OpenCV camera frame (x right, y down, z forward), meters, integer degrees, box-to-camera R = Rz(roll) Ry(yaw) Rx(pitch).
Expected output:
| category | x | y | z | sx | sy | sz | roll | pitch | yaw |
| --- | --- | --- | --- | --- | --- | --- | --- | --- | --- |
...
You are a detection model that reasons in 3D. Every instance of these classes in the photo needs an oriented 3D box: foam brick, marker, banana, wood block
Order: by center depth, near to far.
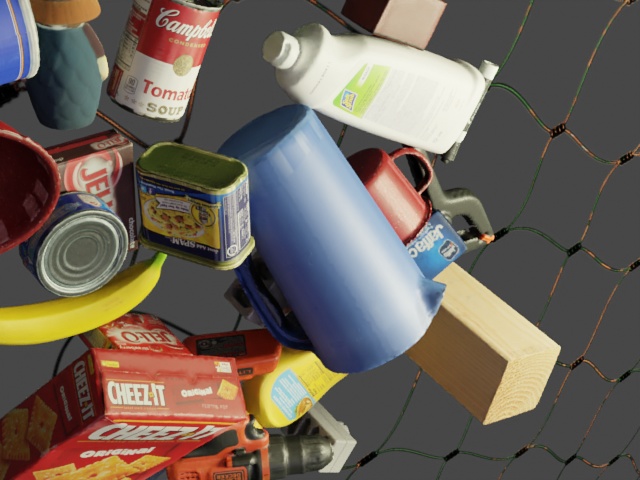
| category | x | y | z | sx | sy | sz | roll | pitch | yaw |
| --- | --- | --- | --- | --- | --- | --- | --- | --- | --- |
| banana | -0.227 | 0.058 | 0.966 | 0.197 | 0.037 | 0.069 | -23 | 133 | -16 |
| foam brick | 0.069 | -0.219 | 1.009 | 0.078 | 0.053 | 0.051 | 7 | 116 | -46 |
| marker | 0.163 | -0.140 | 1.181 | 0.020 | 0.020 | 0.121 | 4 | 118 | -44 |
| wood block | 0.162 | 0.107 | 1.229 | 0.090 | 0.206 | 0.091 | -9 | 126 | -38 |

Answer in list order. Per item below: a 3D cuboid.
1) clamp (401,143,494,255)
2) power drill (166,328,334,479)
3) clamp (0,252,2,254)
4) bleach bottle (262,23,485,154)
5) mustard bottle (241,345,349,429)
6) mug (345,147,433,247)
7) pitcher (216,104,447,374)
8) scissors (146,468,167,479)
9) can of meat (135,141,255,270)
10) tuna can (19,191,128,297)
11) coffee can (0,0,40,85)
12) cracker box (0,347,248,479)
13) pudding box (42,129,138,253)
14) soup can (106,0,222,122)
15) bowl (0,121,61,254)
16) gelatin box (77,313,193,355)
| category | x | y | z | sx | sy | sz | roll | pitch | yaw |
| --- | --- | --- | --- | --- | --- | --- | --- | --- | --- |
| clamp | 0.130 | -0.032 | 1.223 | 0.209 | 0.036 | 0.165 | 5 | 118 | -40 |
| power drill | -0.076 | 0.184 | 1.130 | 0.184 | 0.057 | 0.188 | -6 | 122 | -9 |
| clamp | -0.302 | 0.001 | 0.860 | 0.120 | 0.039 | 0.171 | 22 | 97 | -47 |
| bleach bottle | 0.049 | -0.158 | 1.033 | 0.250 | 0.068 | 0.103 | 14 | 110 | -44 |
| mustard bottle | -0.031 | 0.156 | 1.210 | 0.191 | 0.058 | 0.096 | -41 | 138 | -9 |
| mug | 0.064 | -0.048 | 1.098 | 0.117 | 0.093 | 0.081 | -40 | 117 | 1 |
| pitcher | -0.007 | 0.001 | 1.012 | 0.149 | 0.145 | 0.242 | -38 | 112 | -13 |
| scissors | -0.188 | 0.276 | 1.196 | 0.096 | 0.016 | 0.202 | -22 | 134 | -28 |
| can of meat | -0.110 | -0.031 | 0.930 | 0.057 | 0.102 | 0.084 | -53 | 152 | -46 |
| tuna can | -0.204 | 0.004 | 0.891 | 0.086 | 0.034 | 0.086 | -23 | 132 | -28 |
| coffee can | -0.276 | -0.140 | 0.721 | 0.140 | 0.103 | 0.103 | -23 | 134 | -27 |
| cracker box | -0.198 | 0.178 | 0.996 | 0.163 | 0.072 | 0.214 | 10 | 145 | -45 |
| pudding box | -0.206 | -0.031 | 0.920 | 0.089 | 0.039 | 0.113 | -20 | 133 | -30 |
| soup can | -0.128 | -0.156 | 0.870 | 0.068 | 0.069 | 0.102 | 2 | 120 | -43 |
| bowl | -0.276 | -0.045 | 0.780 | 0.162 | 0.055 | 0.162 | -19 | 149 | -12 |
| gelatin box | -0.177 | 0.099 | 1.022 | 0.089 | 0.073 | 0.030 | 10 | 112 | -45 |
